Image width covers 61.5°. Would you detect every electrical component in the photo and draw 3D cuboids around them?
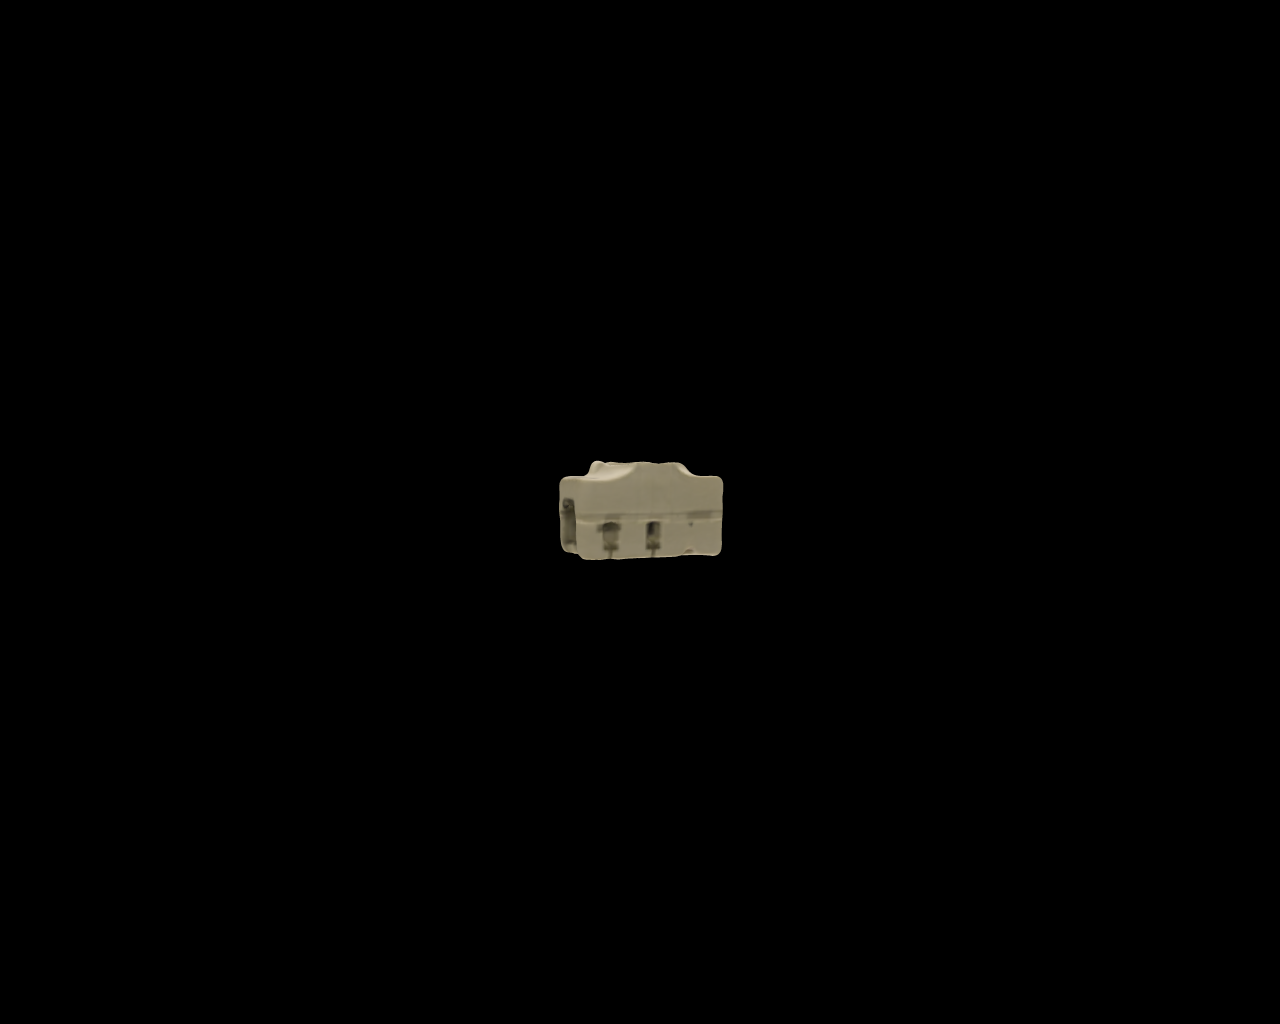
[{"bbox_3d":[0.001,-0.003,0.650,0.089,0.055,0.050,-1,4,-20],"label":"electrical component"}]
